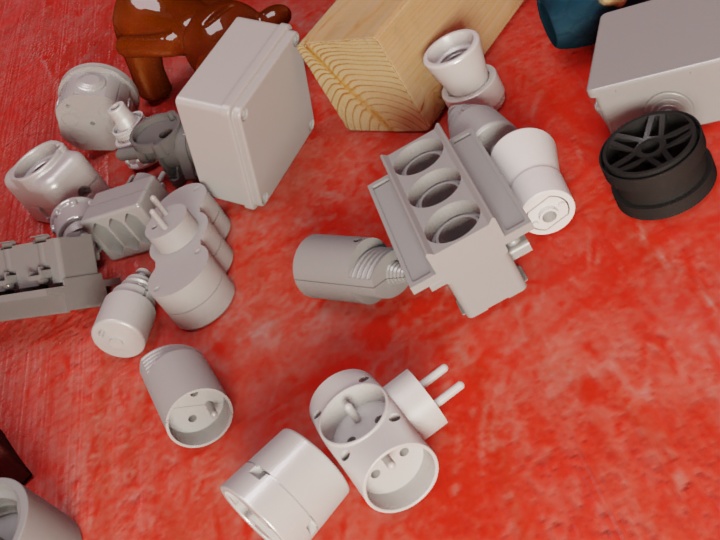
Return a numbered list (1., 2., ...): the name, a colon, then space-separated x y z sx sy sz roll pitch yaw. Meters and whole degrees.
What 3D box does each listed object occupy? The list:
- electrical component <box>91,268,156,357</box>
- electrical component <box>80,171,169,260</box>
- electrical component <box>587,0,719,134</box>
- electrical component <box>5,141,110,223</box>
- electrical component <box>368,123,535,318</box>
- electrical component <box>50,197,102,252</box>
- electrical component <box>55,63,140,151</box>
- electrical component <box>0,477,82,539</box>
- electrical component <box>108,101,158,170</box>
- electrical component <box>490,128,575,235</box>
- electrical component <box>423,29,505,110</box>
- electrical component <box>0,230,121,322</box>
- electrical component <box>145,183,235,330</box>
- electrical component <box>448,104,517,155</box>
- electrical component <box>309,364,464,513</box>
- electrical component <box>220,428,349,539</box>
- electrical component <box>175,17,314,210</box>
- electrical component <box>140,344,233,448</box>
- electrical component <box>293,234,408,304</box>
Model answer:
1. electrical component: -0.172 0.029 0.803 0.040 0.040 0.078 -16 38 23
2. electrical component: -0.186 -0.056 0.909 0.066 0.047 0.076 -14 39 29
3. electrical component: 0.200 -0.132 0.690 0.100 0.048 0.099 -10 41 30
4. electrical component: -0.287 -0.081 1.011 0.095 0.059 0.053 11 55 45
5. electrical component: 0.058 -0.031 0.670 0.079 0.063 0.121 -29 35 7
6. electrical component: -0.239 -0.030 0.926 0.048 0.048 0.062 -33 42 1
7. electrical component: -0.262 -0.160 1.068 0.080 0.080 0.051 -21 42 18
8. electrical component: -0.232 0.178 0.656 0.108 0.060 0.108 -22 37 17
9. electrical component: -0.210 -0.128 1.002 0.048 0.062 0.048 -22 36 17
10. electrical component: 0.110 -0.054 0.676 0.044 0.044 0.065 -25 41 12
11. electrical component: 0.078 -0.142 0.794 0.045 0.055 0.045 -22 37 17
12. electrical component: -0.269 0.006 0.877 0.121 0.063 0.079 -8 2 32
13. electrical component: -0.136 -0.024 0.809 0.052 0.073 0.138 -27 35 10
14. electrical component: 0.082 -0.096 0.749 0.040 0.040 0.078 -34 35 0
15. electrical component: 0.020 0.080 0.585 0.079 0.044 0.077 -37 35 -5
16. electrical component: -0.039 0.119 0.579 0.047 0.055 0.055 -45 36 -21
17. electrical component: -0.088 -0.124 0.853 0.056 0.108 0.108 15 54 19
18. electrical component: -0.115 0.075 0.700 0.043 0.043 0.081 -37 35 -5
19. electrical component: 0.000 0.000 0.698 0.081 0.043 0.043 5 50 42
